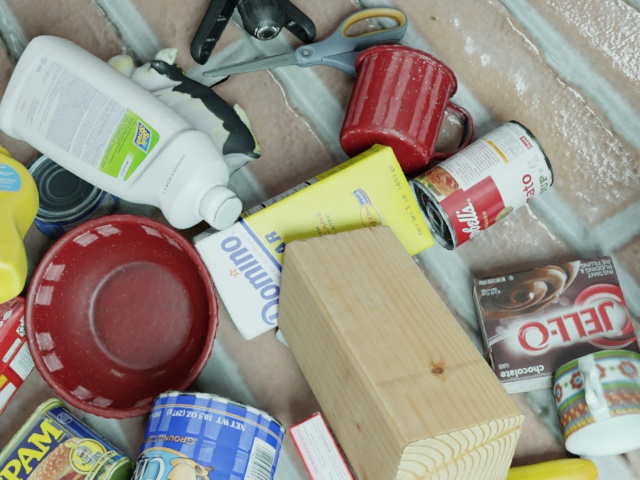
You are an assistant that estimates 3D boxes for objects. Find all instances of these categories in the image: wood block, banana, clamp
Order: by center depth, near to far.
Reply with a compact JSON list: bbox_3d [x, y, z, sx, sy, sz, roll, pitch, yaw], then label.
[{"bbox_3d":[0.049,0.090,0.768,0.090,0.090,0.206,-10,41,-21],"label":"wood block"},{"bbox_3d":[0.099,0.170,0.780,0.198,0.037,0.069,14,83,12],"label":"banana"},{"bbox_3d":[-0.066,-0.245,1.045,0.120,0.039,0.171,-1,63,-3],"label":"clamp"}]

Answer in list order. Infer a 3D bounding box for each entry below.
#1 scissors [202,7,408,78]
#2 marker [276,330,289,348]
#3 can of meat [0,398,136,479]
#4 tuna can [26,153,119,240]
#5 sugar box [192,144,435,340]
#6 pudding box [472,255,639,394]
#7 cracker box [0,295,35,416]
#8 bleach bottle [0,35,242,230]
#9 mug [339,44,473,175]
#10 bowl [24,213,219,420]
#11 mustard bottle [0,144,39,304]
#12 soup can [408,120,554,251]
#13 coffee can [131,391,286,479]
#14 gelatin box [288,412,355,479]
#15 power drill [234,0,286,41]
[{"bbox_3d":[0.003,-0.157,0.973,0.201,0.016,0.096,-27,67,-19],"label":"scissors"},{"bbox_3d":[0.014,0.106,0.847,0.121,0.020,0.020,37,73,25],"label":"marker"},{"bbox_3d":[-0.202,0.188,0.820,0.084,0.057,0.102,32,72,21],"label":"can of meat"},{"bbox_3d":[-0.227,-0.044,0.964,0.086,0.034,0.086,-4,61,7],"label":"tuna can"},{"bbox_3d":[-0.006,0.001,0.869,0.176,0.048,0.093,-28,101,-7],"label":"sugar box"},{"bbox_3d":[0.182,0.067,0.828,0.113,0.039,0.090,-11,60,4],"label":"pudding box"},{"bbox_3d":[-0.355,0.089,0.891,0.214,0.072,0.164,23,67,21],"label":"cracker box"},{"bbox_3d":[-0.163,-0.076,0.887,0.251,0.068,0.103,36,108,30],"label":"bleach bottle"},{"bbox_3d":[0.076,-0.104,0.919,0.117,0.093,0.081,20,69,-8],"label":"mug"},{"bbox_3d":[-0.153,0.061,0.862,0.162,0.055,0.162,-1,86,10],"label":"bowl"},{"bbox_3d":[-0.287,-0.023,0.894,0.096,0.058,0.191,-6,40,-1],"label":"mustard bottle"},{"bbox_3d":[0.132,-0.046,0.882,0.102,0.068,0.068,-32,61,-9],"label":"soup can"},{"bbox_3d":[-0.090,0.193,0.770,0.103,0.103,0.140,7,63,13],"label":"coffee can"},{"bbox_3d":[0.012,0.179,0.777,0.030,0.073,0.089,-27,60,-5],"label":"gelatin box"},{"bbox_3d":[0.000,-0.270,1.010,0.187,0.057,0.184,-7,61,-11],"label":"power drill"}]
